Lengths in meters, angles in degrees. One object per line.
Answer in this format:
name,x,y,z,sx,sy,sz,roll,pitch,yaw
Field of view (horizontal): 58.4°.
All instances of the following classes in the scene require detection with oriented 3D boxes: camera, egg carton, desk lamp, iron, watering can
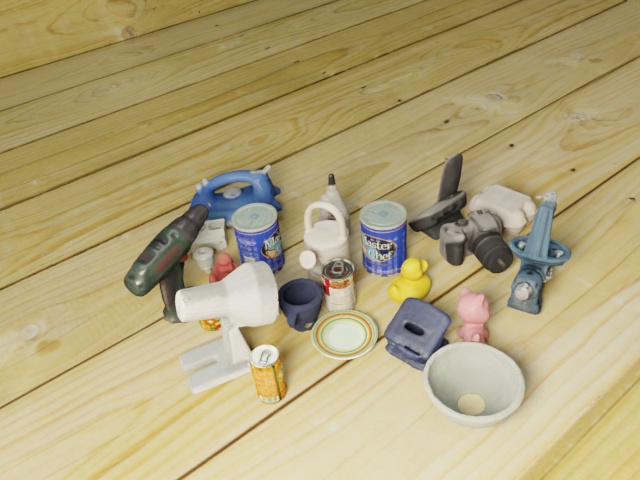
camera,0.353,0.007,1.263,0.143,0.101,0.136,-13,39,-9
egg carton,0.438,-0.075,1.379,0.149,0.069,0.107,29,50,36
desk lamp,-0.173,0.154,1.059,0.203,0.214,0.117,-21,41,-18
iron,-0.230,-0.117,1.463,0.258,0.142,0.118,-9,39,-3
watering can,0.013,0.005,1.236,0.101,0.194,0.173,-1,39,6

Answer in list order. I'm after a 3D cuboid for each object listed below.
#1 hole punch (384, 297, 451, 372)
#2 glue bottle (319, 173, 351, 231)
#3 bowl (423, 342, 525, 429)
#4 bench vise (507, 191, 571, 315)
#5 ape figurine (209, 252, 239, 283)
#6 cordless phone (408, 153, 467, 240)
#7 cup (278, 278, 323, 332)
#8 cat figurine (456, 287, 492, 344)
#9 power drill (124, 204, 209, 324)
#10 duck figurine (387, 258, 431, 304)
hole punch,0.184,0.177,1.081,0.108,0.091,0.101,25,48,33
glue bottle,0.031,-0.084,1.361,0.078,0.173,0.037,-12,39,-6
bowl,0.260,0.259,0.980,0.167,0.075,0.167,-4,39,3
bench vise,0.439,0.028,1.129,0.121,0.220,0.207,3,39,12
ape figurine,-0.209,0.068,1.270,0.077,0.092,0.076,1,39,9
cordless phone,0.280,-0.108,1.349,0.148,0.185,0.093,-34,46,-30
cup,-0.039,0.148,1.144,0.091,0.095,0.118,4,40,13
cat figurine,0.289,0.153,1.075,0.067,0.118,0.128,2,39,11
power drill,-0.297,0.062,1.196,0.075,0.209,0.230,18,44,27
duck figurine,0.188,0.079,1.207,0.105,0.086,0.077,-27,43,-24
